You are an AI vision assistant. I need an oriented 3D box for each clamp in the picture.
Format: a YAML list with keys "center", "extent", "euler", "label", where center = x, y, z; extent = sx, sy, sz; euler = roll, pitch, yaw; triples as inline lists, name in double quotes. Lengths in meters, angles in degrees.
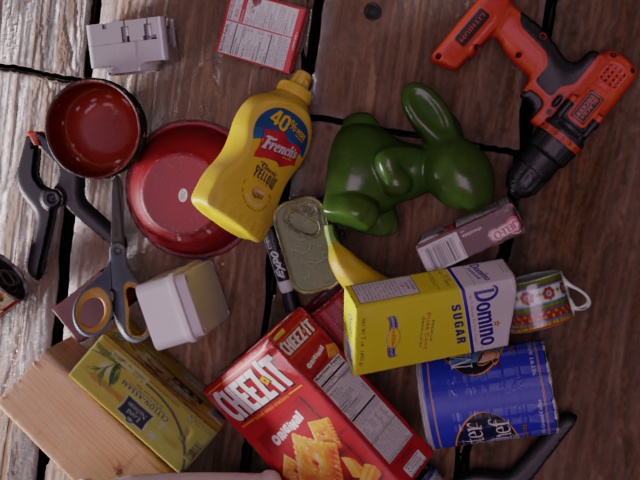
- center: [-0.291, -0.045, 1.230]
  extent: [0.120, 0.039, 0.171]
  euler: [-10, 96, 0]
  label: "clamp"
- center: [0.220, 0.304, 1.198]
  extent: [0.210, 0.036, 0.164]
  euler: [-24, 92, 11]
  label: "clamp"

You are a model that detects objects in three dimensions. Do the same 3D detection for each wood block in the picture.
- center: [-0.258, 0.221, 1.232]
  extent: [0.206, 0.090, 0.091]
  euler: [45, 100, 1]
  label: "wood block"

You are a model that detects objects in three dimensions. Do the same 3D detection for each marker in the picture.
- center: [-0.046, 0.028, 1.212]
  extent: [0.020, 0.020, 0.121]
  euler: [-16, 94, 10]
  label: "marker"

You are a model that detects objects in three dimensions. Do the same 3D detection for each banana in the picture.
- center: [0.082, 0.049, 1.136]
  extent: [0.197, 0.037, 0.069]
  euler: [25, 74, -26]
  label: "banana"

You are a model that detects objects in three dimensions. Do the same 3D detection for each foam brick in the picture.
- center: [-0.257, 0.073, 1.233]
  extent: [0.078, 0.051, 0.053]
  euler: [-37, 92, 11]
  label: "foam brick"

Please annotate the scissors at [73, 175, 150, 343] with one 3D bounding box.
- center: [-0.242, 0.025, 1.189]
  extent: [0.096, 0.016, 0.202]
  euler: [-14, 70, -19]
  label: "scissors"

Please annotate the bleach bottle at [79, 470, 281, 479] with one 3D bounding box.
- center: [-0.170, 0.288, 1.146]
  extent: [0.250, 0.068, 0.103]
  euler: [10, 127, -22]
  label: "bleach bottle"

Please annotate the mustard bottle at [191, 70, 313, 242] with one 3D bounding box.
- center: [-0.059, -0.100, 1.157]
  extent: [0.058, 0.096, 0.191]
  euler: [13, 72, 48]
  label: "mustard bottle"

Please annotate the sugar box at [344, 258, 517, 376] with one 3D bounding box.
- center: [0.113, 0.080, 1.102]
  extent: [0.176, 0.048, 0.093]
  euler: [-9, 126, -12]
  label: "sugar box"

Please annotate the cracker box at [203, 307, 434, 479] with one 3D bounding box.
- center: [-0.007, 0.199, 1.163]
  extent: [0.213, 0.072, 0.164]
  euler: [47, 137, -1]
  label: "cracker box"

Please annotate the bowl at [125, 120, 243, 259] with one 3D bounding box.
- center: [-0.149, -0.054, 1.199]
  extent: [0.162, 0.055, 0.162]
  euler: [1, 98, 8]
  label: "bowl"

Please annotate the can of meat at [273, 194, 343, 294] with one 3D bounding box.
- center: [-0.008, 0.001, 1.170]
  extent: [0.057, 0.084, 0.102]
  euler: [-16, 94, 9]
  label: "can of meat"

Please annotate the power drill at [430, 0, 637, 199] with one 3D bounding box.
- center: [0.211, -0.162, 1.132]
  extent: [0.187, 0.057, 0.184]
  euler: [39, 97, -1]
  label: "power drill"

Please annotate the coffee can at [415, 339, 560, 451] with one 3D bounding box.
- center: [0.180, 0.167, 1.154]
  extent: [0.140, 0.102, 0.103]
  euler: [-9, 96, 9]
  label: "coffee can"

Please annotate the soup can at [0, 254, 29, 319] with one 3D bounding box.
- center: [-0.401, 0.071, 1.245]
  extent: [0.102, 0.068, 0.068]
  euler: [-36, 91, 12]
  label: "soup can"

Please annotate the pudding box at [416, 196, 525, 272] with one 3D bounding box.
- center: [0.161, -0.006, 1.142]
  extent: [0.113, 0.090, 0.039]
  euler: [-23, 93, 11]
  label: "pudding box"

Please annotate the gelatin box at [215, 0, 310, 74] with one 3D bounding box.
- center: [-0.064, -0.230, 1.177]
  extent: [0.089, 0.030, 0.073]
  euler: [17, 101, 6]
  label: "gelatin box"

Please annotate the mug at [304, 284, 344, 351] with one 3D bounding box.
- center: [0.024, 0.098, 1.175]
  extent: [0.117, 0.093, 0.081]
  euler: [-40, 95, 6]
  label: "mug"

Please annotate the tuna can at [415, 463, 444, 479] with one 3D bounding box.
- center: [0.101, 0.288, 1.189]
  extent: [0.086, 0.086, 0.034]
  euler: [-37, 90, 11]
  label: "tuna can"
